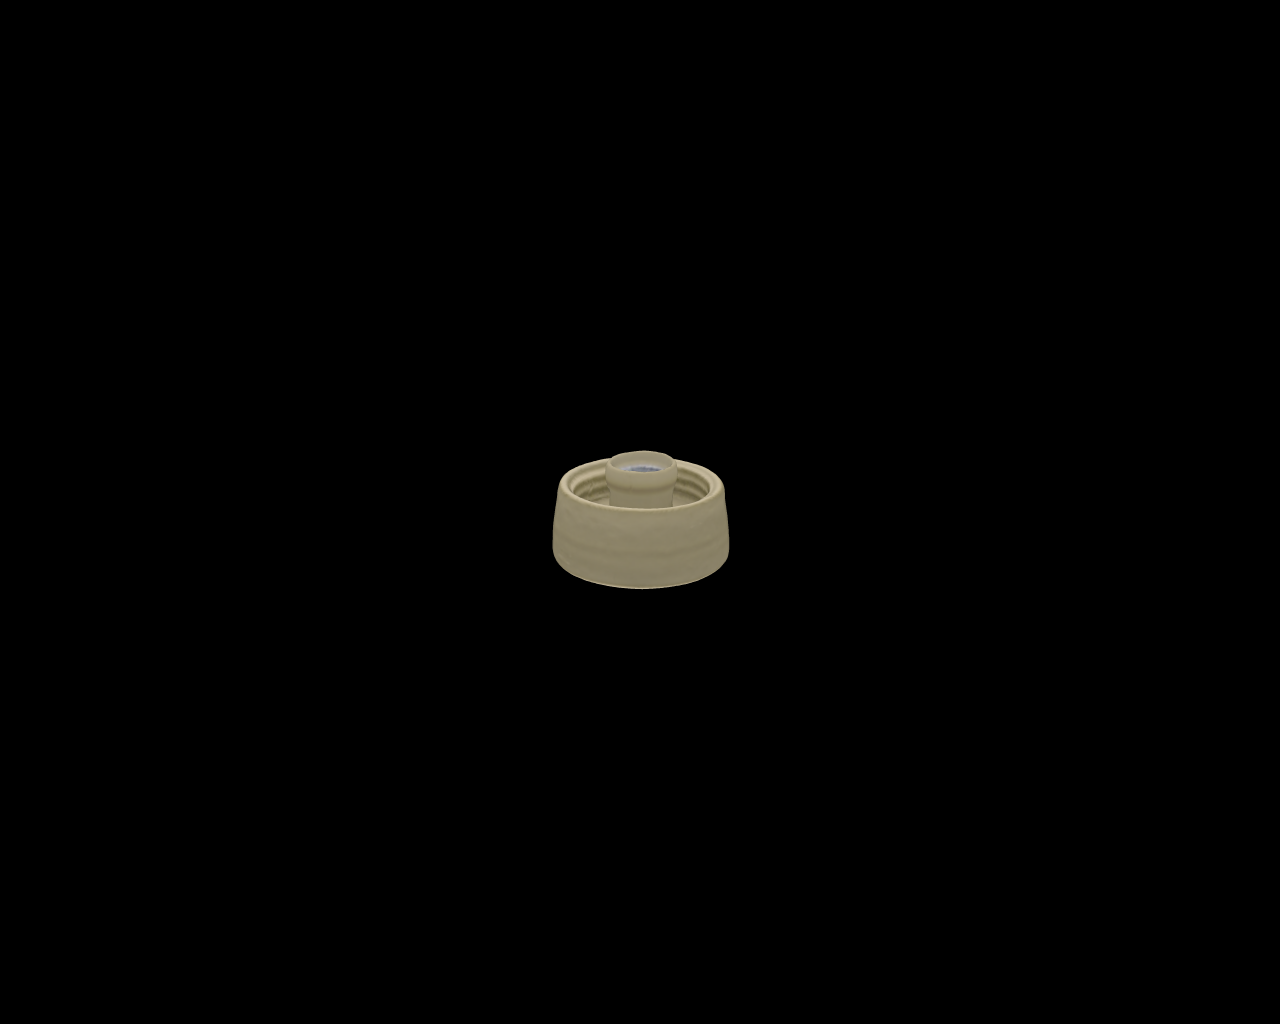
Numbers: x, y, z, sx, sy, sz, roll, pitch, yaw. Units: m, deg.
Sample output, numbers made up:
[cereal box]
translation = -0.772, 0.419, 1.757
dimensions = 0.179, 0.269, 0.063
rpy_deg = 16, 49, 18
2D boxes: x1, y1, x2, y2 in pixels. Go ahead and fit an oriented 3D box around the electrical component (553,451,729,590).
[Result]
[electrical component]
translation = 0.001, -0.003, 0.650
dimensions = 0.108, 0.060, 0.108
rpy_deg = 0, 21, 0
